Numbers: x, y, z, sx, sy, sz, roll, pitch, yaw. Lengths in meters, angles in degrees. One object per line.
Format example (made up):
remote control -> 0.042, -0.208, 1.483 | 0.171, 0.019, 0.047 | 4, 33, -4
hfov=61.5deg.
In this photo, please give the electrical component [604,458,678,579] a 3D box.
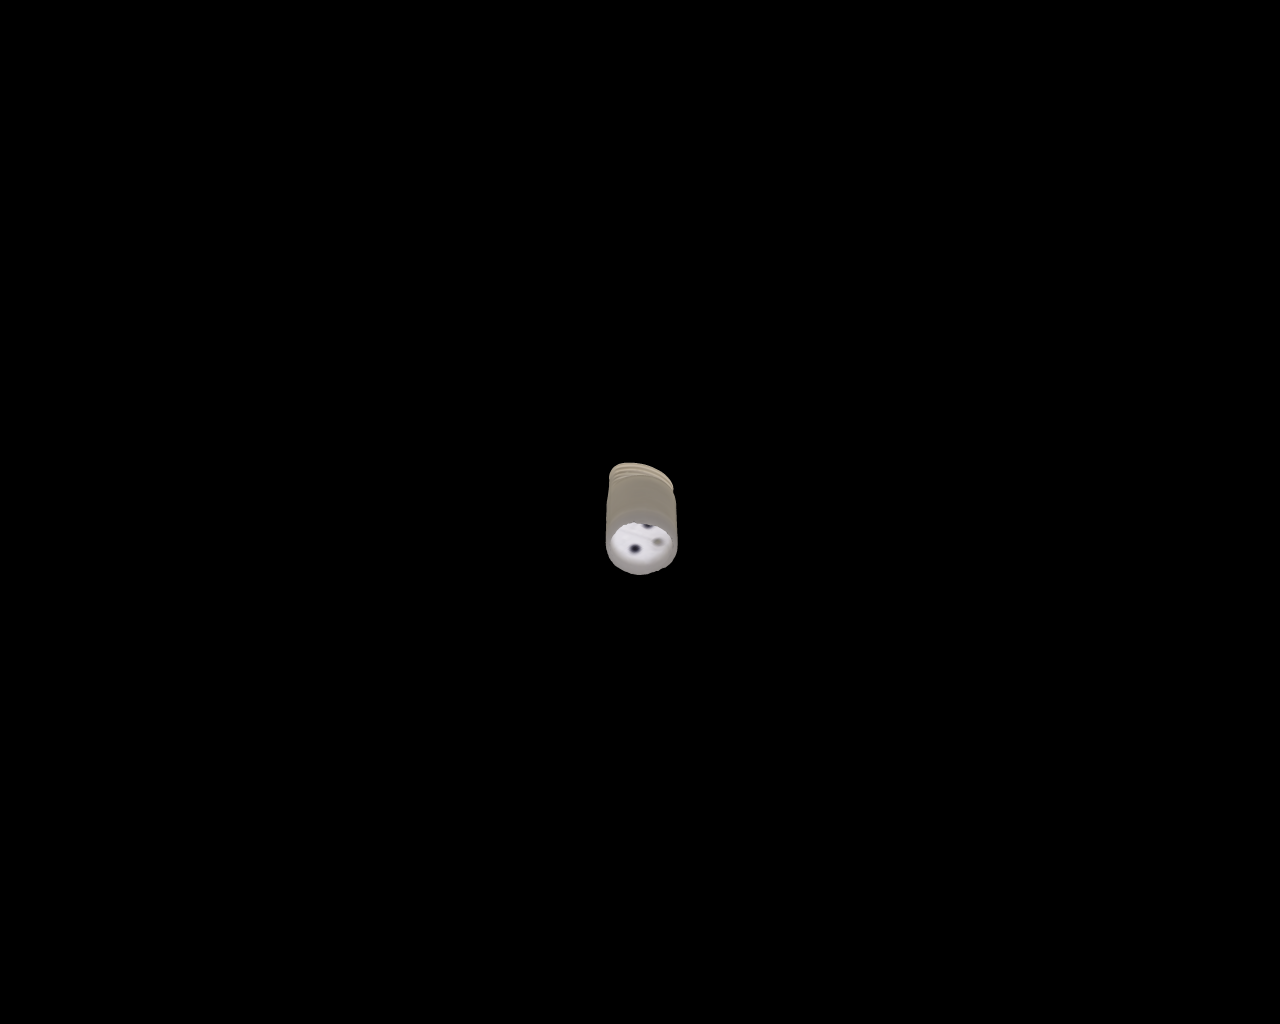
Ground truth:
electrical component -> 0.001, -0.003, 0.650 | 0.043, 0.043, 0.081 | 0, 39, 0
